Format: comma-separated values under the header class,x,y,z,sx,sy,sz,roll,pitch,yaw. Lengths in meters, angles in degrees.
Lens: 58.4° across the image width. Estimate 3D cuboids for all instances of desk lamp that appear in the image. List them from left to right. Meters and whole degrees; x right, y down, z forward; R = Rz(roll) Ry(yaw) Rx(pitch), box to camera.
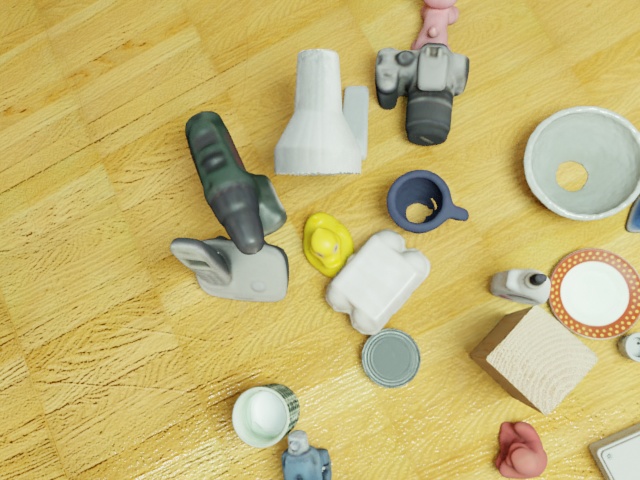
class,x,y,z,sx,sy,sz,roll,pitch,yaw
desk lamp,0.006,-0.167,0.829,0.117,0.214,0.203,1,80,10

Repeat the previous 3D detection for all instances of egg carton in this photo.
class,x,y,z,sx,sy,sz,roll,pitch,yaw
egg carton,0.084,0.060,0.851,0.107,0.069,0.150,40,88,13

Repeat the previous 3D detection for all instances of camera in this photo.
class,x,y,z,sx,sy,sz,roll,pitch,yaw
camera,0.151,-0.221,0.874,0.143,0.101,0.137,4,81,10

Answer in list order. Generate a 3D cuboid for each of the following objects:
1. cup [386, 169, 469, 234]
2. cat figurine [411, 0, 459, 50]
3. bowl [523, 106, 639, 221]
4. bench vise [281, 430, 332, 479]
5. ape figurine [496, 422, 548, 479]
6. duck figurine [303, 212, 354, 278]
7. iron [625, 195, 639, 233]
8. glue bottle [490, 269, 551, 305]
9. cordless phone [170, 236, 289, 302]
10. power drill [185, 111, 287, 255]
class,x,y,z,sx,sy,sz,roll,pitch,yaw
cup,0.159,-0.045,0.844,0.117,0.095,0.092,17,83,12
cat figurine,0.182,-0.363,0.885,0.067,0.118,0.128,10,82,11
bowl,0.376,-0.104,0.830,0.167,0.075,0.167,-2,80,9
bench vise,-0.035,0.366,0.738,0.121,0.220,0.207,-25,77,4
ape figurine,0.271,0.290,0.768,0.078,0.092,0.076,-44,76,0
duck figurine,0.008,0.003,0.864,0.077,0.086,0.104,-23,77,5
iron,0.543,-0.098,0.768,0.258,0.141,0.118,-36,76,1
glue bottle,0.276,0.060,0.767,0.078,0.173,0.037,10,82,11
cordless phone,-0.127,0.036,0.829,0.147,0.185,0.094,2,80,10
power drill,-0.115,-0.068,0.834,0.075,0.208,0.229,-28,77,4
